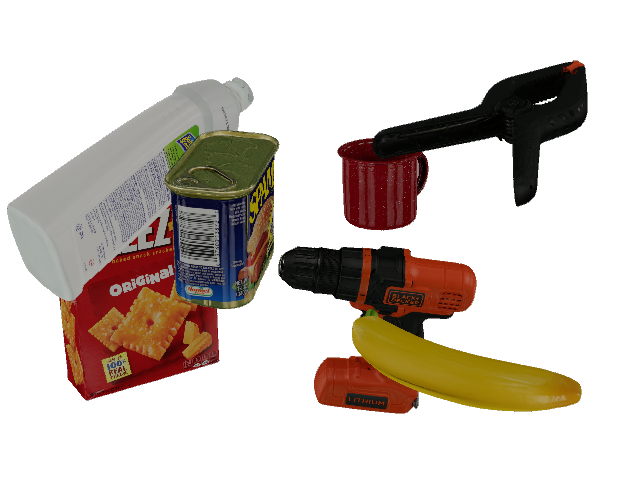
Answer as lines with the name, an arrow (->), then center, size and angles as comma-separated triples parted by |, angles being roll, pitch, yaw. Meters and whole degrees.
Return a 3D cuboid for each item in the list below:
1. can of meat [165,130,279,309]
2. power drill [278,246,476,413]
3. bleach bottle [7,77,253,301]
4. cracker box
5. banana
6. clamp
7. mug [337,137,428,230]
can of meat -> -0.062, -0.015, 0.698 | 0.057, 0.084, 0.102 | 6, 27, 9
power drill -> 0.043, 0.085, 1.031 | 0.184, 0.188, 0.057 | 8, 42, -3
bleach bottle -> -0.154, -0.061, 0.943 | 0.068, 0.102, 0.250 | 33, 58, 25
cracker box -> -0.197, 0.049, 1.158 | 0.163, 0.214, 0.072 | -13, 24, -29
banana -> 0.091, 0.088, 0.787 | 0.198, 0.037, 0.069 | 20, 37, 38
clamp -> 0.172, -0.099, 0.924 | 0.209, 0.036, 0.165 | -29, 39, -26
mug -> 0.075, -0.065, 1.188 | 0.117, 0.081, 0.093 | -20, 28, -38
